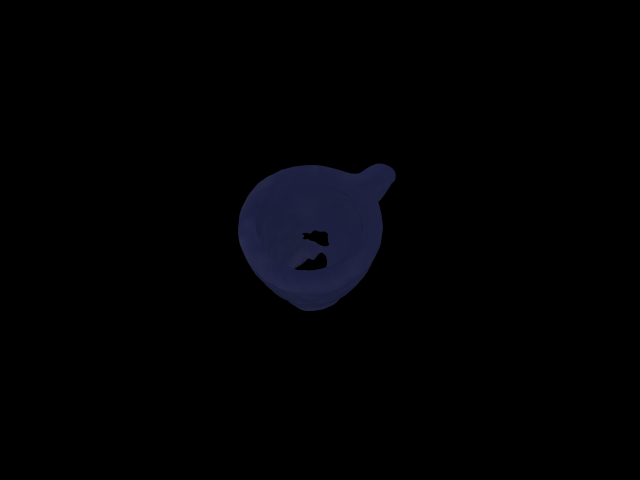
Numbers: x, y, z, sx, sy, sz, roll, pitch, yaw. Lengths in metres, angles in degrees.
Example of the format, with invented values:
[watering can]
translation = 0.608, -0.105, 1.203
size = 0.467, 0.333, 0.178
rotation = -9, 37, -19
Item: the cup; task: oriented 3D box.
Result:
[cup]
translation = 0.004, 0.001, 0.400
size = 0.118, 0.095, 0.091
rotation = -38, 68, -18
